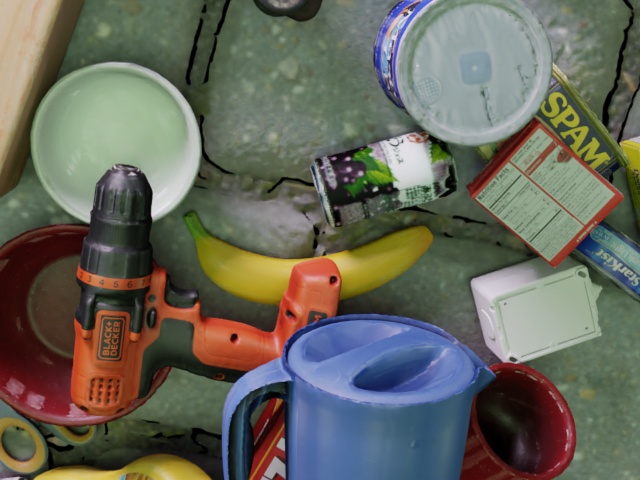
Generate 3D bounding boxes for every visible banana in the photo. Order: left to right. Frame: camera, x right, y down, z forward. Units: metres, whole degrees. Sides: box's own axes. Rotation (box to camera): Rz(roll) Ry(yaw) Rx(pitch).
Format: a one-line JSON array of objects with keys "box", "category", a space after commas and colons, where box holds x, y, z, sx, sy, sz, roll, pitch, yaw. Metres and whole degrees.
[{"box": [-0.011, 0.019, 0.837, 0.197, 0.037, 0.070, 3, 105, -4], "category": "banana"}]

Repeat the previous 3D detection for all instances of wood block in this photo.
[{"box": [-0.233, -0.140, 0.758, 0.090, 0.091, 0.206, 22, 102, -8], "category": "wood block"}]

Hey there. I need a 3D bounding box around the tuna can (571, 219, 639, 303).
[{"box": [0.226, 0.012, 0.825, 0.086, 0.086, 0.034, 36, 97, -11], "category": "tuna can"}]

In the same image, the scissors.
[{"box": [-0.273, 0.115, 0.856, 0.201, 0.016, 0.096, 35, 99, -10], "category": "scissors"}]

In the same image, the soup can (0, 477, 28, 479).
[{"box": [-0.285, 0.230, 0.857, 0.102, 0.068, 0.068, -7, 104, -3], "category": "soup can"}]

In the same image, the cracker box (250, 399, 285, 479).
[{"box": [0.030, 0.227, 0.872, 0.213, 0.072, 0.164, 29, 100, -9], "category": "cracker box"}]

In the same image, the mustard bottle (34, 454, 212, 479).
[{"box": [-0.134, 0.217, 0.829, 0.192, 0.058, 0.096, -13, 88, 25], "category": "mustard bottle"}]

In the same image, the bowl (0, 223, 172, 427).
[{"box": [-0.187, 0.060, 0.827, 0.162, 0.055, 0.162, -1, 104, -3], "category": "bowl"}]

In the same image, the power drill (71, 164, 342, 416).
[{"box": [-0.083, 0.042, 0.776, 0.187, 0.057, 0.184, 6, 106, -14], "category": "power drill"}]

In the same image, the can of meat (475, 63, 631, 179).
[{"box": [0.171, -0.072, 0.817, 0.084, 0.057, 0.102, -39, 103, 8], "category": "can of meat"}]

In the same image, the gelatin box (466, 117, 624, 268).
[{"box": [0.163, -0.035, 0.782, 0.089, 0.030, 0.073, 39, 104, -11], "category": "gelatin box"}]

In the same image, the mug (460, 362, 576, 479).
[{"box": [0.125, 0.144, 0.818, 0.117, 0.093, 0.082, 39, 141, -1], "category": "mug"}]

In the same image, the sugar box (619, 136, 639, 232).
[{"box": [0.331, -0.056, 0.830, 0.176, 0.048, 0.093, -17, 104, -1], "category": "sugar box"}]

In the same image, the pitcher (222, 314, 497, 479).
[{"box": [0.024, 0.184, 0.753, 0.149, 0.144, 0.243, 14, 113, 27], "category": "pitcher"}]

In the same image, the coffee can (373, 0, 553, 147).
[{"box": [0.096, -0.127, 0.755, 0.102, 0.140, 0.103, -1, 104, -3], "category": "coffee can"}]
